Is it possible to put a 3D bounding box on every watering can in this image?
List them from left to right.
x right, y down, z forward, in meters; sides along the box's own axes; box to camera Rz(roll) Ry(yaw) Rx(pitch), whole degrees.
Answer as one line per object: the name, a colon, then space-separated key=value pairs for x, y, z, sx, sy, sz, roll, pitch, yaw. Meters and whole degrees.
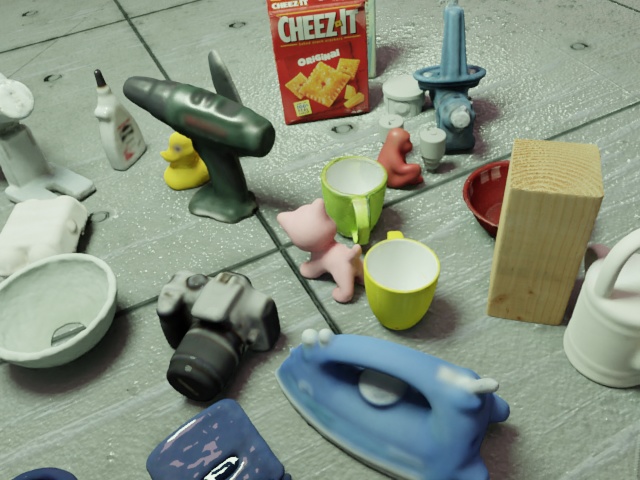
watering can: x=0.329 y=0.064 z=0.591 sx=0.101 sy=0.194 sz=0.172 roll=-26 pitch=47 yaw=-19

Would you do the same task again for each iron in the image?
iron: x=0.057 y=0.144 z=0.579 sx=0.257 sy=0.142 sz=0.119 roll=15 pitch=48 yaw=21

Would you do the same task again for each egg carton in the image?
egg carton: x=-0.403 y=-0.002 z=0.837 sx=0.107 sy=0.069 sz=0.150 roll=-6 pitch=44 yaw=1

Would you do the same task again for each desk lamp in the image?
desk lamp: x=-0.490 y=-0.169 z=0.916 sx=0.202 sy=0.214 sz=0.118 roll=22 pitch=51 yaw=26

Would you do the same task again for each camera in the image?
camera: x=-0.136 y=0.107 z=0.670 sx=0.143 sy=0.101 sz=0.137 roll=11 pitch=47 yaw=18

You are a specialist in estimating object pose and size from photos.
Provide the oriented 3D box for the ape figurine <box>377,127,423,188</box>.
ape figurine: x=0.123 y=-0.132 z=0.894 sx=0.076 sy=0.092 sz=0.077 roll=-6 pitch=44 yaw=1

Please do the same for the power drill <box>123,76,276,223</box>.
power drill: x=-0.169 y=-0.132 z=0.843 sx=0.229 sy=0.209 sz=0.076 roll=13 pitch=47 yaw=19

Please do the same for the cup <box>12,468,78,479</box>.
cup: x=-0.258 y=0.267 z=0.522 sx=0.117 sy=0.095 sz=0.092 roll=8 pitch=46 yaw=15

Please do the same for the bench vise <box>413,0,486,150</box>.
bench vise: x=0.228 y=-0.271 z=0.932 sx=0.121 sy=0.220 sz=0.207 roll=-15 pitch=44 yaw=-9

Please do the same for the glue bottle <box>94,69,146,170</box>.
glue bottle: x=-0.349 y=-0.208 z=0.969 sx=0.037 sy=0.173 sz=0.078 roll=9 pitch=46 yaw=16

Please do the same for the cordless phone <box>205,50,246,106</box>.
cordless phone: x=-0.160 y=-0.251 z=0.983 sx=0.094 sy=0.185 sz=0.147 roll=-20 pitch=45 yaw=-14

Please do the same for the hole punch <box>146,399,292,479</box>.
hole punch: x=-0.094 y=0.224 z=0.550 sx=0.109 sy=0.091 sz=0.100 roll=-34 pitch=50 yaw=-26

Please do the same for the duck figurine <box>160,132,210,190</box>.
duck figurine: x=-0.217 y=-0.143 z=0.950 sx=0.105 sy=0.086 sz=0.077 roll=-32 pitch=49 yaw=-24

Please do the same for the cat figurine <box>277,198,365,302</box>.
cat figurine: x=0.007 y=0.003 z=0.749 sx=0.127 sy=0.118 sz=0.067 roll=30 pitch=55 yaw=32

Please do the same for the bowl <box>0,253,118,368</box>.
bowl: x=-0.328 y=0.099 z=0.720 sx=0.167 sy=0.075 sz=0.167 roll=-3 pitch=44 yaw=3
